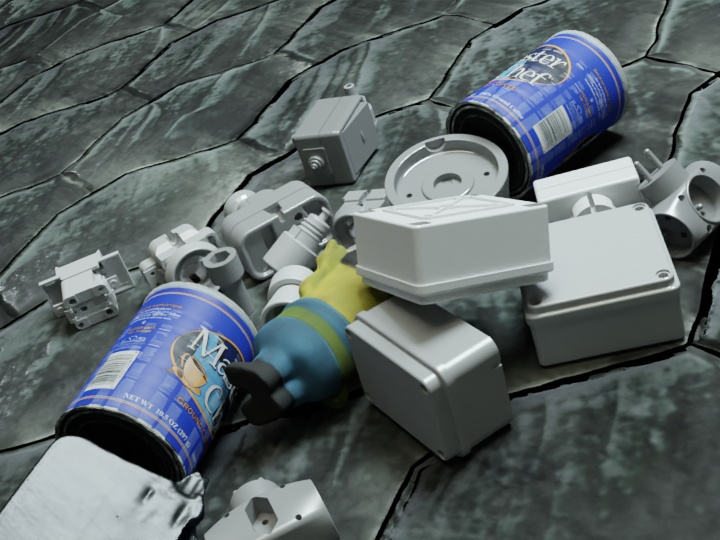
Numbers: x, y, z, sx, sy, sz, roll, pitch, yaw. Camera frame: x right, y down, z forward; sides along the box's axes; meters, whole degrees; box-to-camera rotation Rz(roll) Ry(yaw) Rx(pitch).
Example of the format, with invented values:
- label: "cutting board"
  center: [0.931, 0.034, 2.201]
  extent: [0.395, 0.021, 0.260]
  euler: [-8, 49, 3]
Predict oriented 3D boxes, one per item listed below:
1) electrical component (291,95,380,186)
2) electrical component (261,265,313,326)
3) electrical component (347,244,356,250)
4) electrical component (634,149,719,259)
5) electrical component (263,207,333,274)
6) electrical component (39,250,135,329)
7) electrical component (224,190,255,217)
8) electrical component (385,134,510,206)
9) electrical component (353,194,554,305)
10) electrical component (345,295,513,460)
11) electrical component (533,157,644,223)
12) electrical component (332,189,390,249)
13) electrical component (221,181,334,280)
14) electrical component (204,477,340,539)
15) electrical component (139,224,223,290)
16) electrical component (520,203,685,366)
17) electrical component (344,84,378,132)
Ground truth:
- label: "electrical component"
  center: [-0.024, -0.130, 1.109]
  extent: [0.061, 0.061, 0.096]
  euler: [-3, 36, 24]
- label: "electrical component"
  center: [-0.057, 0.028, 0.906]
  extent: [0.045, 0.045, 0.055]
  euler: [-10, 33, 14]
- label: "electrical component"
  center: [0.000, 0.000, 0.919]
  extent: [0.062, 0.043, 0.043]
  euler: [-28, 33, -10]
- label: "electrical component"
  center: [0.249, -0.061, 0.852]
  extent: [0.077, 0.079, 0.044]
  euler: [-45, 3, -34]
- label: "electrical component"
  center: [-0.052, -0.022, 0.961]
  extent: [0.078, 0.040, 0.040]
  euler: [-52, 37, 0]
- label: "electrical component"
  center: [-0.259, 0.021, 1.028]
  extent: [0.081, 0.042, 0.063]
  euler: [-23, 36, -5]
- label: "electrical component"
  center: [-0.107, -0.052, 1.058]
  extent: [0.040, 0.040, 0.046]
  euler: [-29, 40, -14]
- label: "electrical component"
  center: [0.081, -0.062, 0.946]
  extent: [0.108, 0.060, 0.108]
  euler: [-9, 45, 10]
- label: "electrical component"
  center: [0.065, -0.019, 0.773]
  extent: [0.109, 0.056, 0.109]
  euler: [-10, 12, -22]
- label: "electrical component"
  center: [0.047, 0.072, 0.756]
  extent: [0.057, 0.078, 0.113]
  euler: [-30, 34, -21]
- label: "electrical component"
  center: [0.192, -0.046, 0.883]
  extent: [0.083, 0.047, 0.075]
  euler: [-14, 31, 10]
- label: "electrical component"
  center: [0.004, -0.045, 0.983]
  extent: [0.066, 0.048, 0.055]
  euler: [-2, 28, 25]
- label: "electrical component"
  center: [-0.078, -0.040, 1.010]
  extent: [0.095, 0.053, 0.059]
  euler: [-30, 34, -16]
- label: "electrical component"
  center: [-0.063, 0.164, 0.707]
  extent: [0.077, 0.043, 0.079]
  euler: [-26, 32, -10]
- label: "electrical component"
  center: [-0.159, -0.004, 0.997]
  extent: [0.078, 0.058, 0.057]
  euler: [-30, 31, -17]
- label: "electrical component"
  center: [0.175, 0.009, 0.800]
  extent: [0.109, 0.056, 0.108]
  euler: [-13, 33, 10]
- label: "electrical component"
  center: [-0.003, -0.171, 1.159]
  extent: [0.035, 0.061, 0.035]
  euler: [-14, 33, 9]
